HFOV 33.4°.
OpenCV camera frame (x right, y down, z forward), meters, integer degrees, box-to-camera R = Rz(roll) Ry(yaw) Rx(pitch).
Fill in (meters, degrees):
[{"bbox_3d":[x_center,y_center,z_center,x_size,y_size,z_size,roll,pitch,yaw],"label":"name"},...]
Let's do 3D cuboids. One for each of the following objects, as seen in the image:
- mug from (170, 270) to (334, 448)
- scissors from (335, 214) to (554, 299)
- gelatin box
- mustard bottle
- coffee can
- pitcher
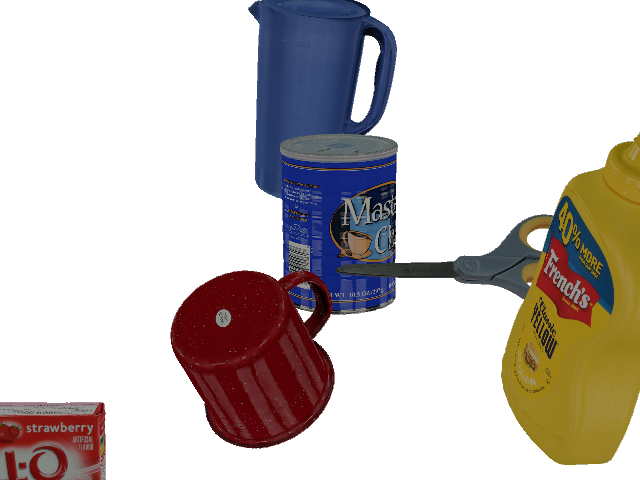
[{"bbox_3d":[-0.038,0.066,0.698,0.117,0.081,0.093,-41,46,-18],"label":"mug"},{"bbox_3d":[0.114,0.008,0.774,0.201,0.096,0.016,12,-42,-3],"label":"scissors"},{"bbox_3d":[-0.154,0.121,0.541,0.089,0.073,0.030,0,6,-4],"label":"gelatin box"},{"bbox_3d":[0.149,0.022,0.559,0.058,0.192,0.096,2,38,-13],"label":"mustard bottle"},{"bbox_3d":[0.016,-0.017,0.945,0.103,0.140,0.103,-1,15,0],"label":"coffee can"},{"bbox_3d":[-0.008,-0.173,1.302,0.144,0.243,0.149,-6,28,-25],"label":"pitcher"}]
